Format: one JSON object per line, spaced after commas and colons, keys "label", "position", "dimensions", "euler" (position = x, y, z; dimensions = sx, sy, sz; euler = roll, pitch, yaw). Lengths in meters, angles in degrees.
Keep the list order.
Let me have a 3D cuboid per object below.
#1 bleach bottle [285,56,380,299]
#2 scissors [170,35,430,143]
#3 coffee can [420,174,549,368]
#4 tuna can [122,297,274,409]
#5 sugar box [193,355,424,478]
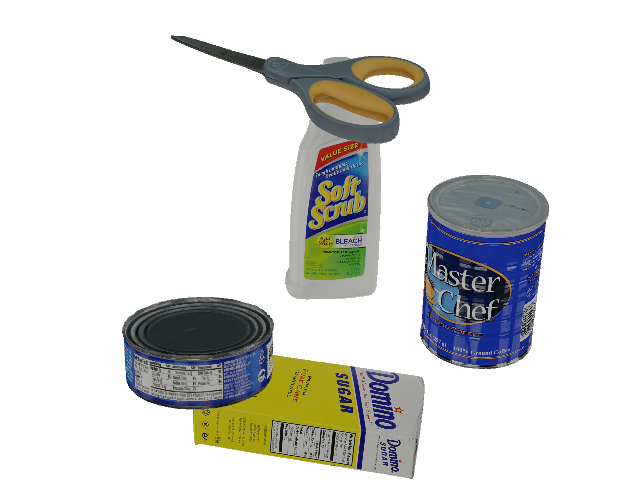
{"label": "bleach bottle", "position": [0.011, -0.064, 1.106], "dimensions": [0.102, 0.251, 0.068], "euler": [-2, 25, -1]}
{"label": "scissors", "position": [-0.009, -0.120, 0.731], "dimensions": [0.096, 0.016, 0.202], "euler": [-29, 46, -28]}
{"label": "coffee can", "position": [0.142, 0.027, 0.941], "dimensions": [0.103, 0.140, 0.103], "euler": [0, 30, 0]}
{"label": "tuna can", "position": [-0.069, 0.063, 0.611], "dimensions": [0.086, 0.034, 0.086], "euler": [0, 19, 0]}
{"label": "sugar box", "position": [-0.007, 0.135, 0.858], "dimensions": [0.176, 0.048, 0.093], "euler": [5, 25, 7]}
